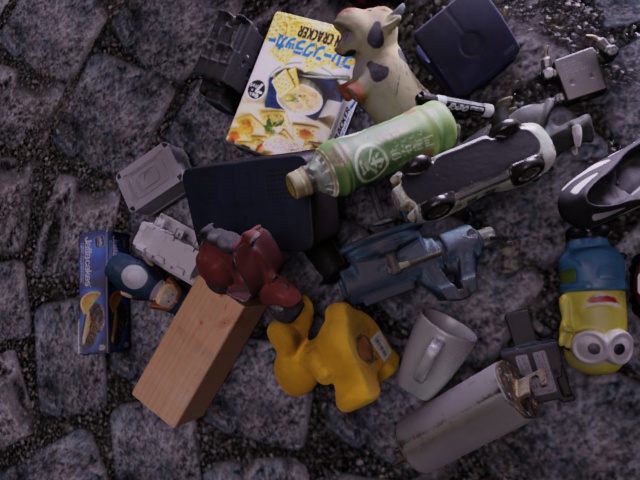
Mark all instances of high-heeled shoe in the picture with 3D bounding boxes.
[{"bbox_3d":[0.395,-0.089,0.625,0.249,0.145,0.086,-32,77,14],"label":"high-heeled shoe"}]

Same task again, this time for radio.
[{"bbox_3d":[-0.086,-0.053,0.772,0.230,0.073,0.131,-1,103,35],"label":"radio"}]

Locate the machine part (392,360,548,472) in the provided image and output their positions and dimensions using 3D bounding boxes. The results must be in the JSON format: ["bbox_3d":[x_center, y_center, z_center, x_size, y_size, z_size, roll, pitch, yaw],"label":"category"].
[{"bbox_3d":[0.179,0.222,0.671,0.243,0.079,0.079,-44,73,29],"label":"machine part"}]

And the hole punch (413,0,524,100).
[{"bbox_3d":[0.200,-0.268,0.740,0.142,0.092,0.116,-38,78,7],"label":"hole punch"}]

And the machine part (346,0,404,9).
[{"bbox_3d":[0.078,-0.467,0.801,0.202,0.087,0.201,41,97,16],"label":"machine part"}]

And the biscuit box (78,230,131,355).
[{"bbox_3d":[-0.358,0.086,0.892,0.059,0.062,0.202,-6,83,16],"label":"biscuit box"}]

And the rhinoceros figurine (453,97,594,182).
[{"bbox_3d":[0.257,-0.127,0.711,0.190,0.073,0.112,-19,77,15],"label":"rhinoceros figurine"}]

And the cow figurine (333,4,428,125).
[{"bbox_3d":[0.089,-0.230,0.736,0.127,0.086,0.194,-44,111,-4],"label":"cow figurine"}]

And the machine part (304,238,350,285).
[{"bbox_3d":[-0.002,-0.002,0.798,0.084,0.039,0.139,-30,76,15],"label":"machine part"}]

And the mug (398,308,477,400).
[{"bbox_3d":[0.146,0.158,0.703,0.081,0.109,0.107,26,106,12],"label":"mug"}]

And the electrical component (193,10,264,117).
[{"bbox_3d":[-0.131,-0.263,0.830,0.058,0.115,0.134,22,91,23],"label":"electrical component"}]

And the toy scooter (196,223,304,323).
[{"bbox_3d":[-0.101,0.026,0.694,0.184,0.135,0.075,23,54,33],"label":"toy scooter"}]

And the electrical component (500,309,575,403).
[{"bbox_3d":[0.272,0.150,0.690,0.075,0.047,0.119,-13,82,16],"label":"electrical component"}]

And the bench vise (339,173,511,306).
[{"bbox_3d":[0.114,-0.022,0.725,0.224,0.129,0.240,-22,82,11],"label":"bench vise"}]

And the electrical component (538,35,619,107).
[{"bbox_3d":[0.338,-0.223,0.710,0.102,0.045,0.078,-11,80,17],"label":"electrical component"}]

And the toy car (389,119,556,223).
[{"bbox_3d":[0.183,-0.082,0.651,0.202,0.056,0.073,-22,67,1],"label":"toy car"}]

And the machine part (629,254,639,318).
[{"bbox_3d":[0.465,0.056,0.634,0.180,0.056,0.179,-2,84,16],"label":"machine part"}]

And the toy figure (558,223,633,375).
[{"bbox_3d":[0.338,0.073,0.661,0.082,0.089,0.180,-8,72,32],"label":"toy figure"}]

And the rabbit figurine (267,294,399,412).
[{"bbox_3d":[-0.006,0.162,0.737,0.173,0.122,0.162,-32,101,39],"label":"rabbit figurine"}]

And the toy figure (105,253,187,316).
[{"bbox_3d":[-0.265,0.077,0.851,0.154,0.058,0.064,30,106,1],"label":"toy figure"}]
